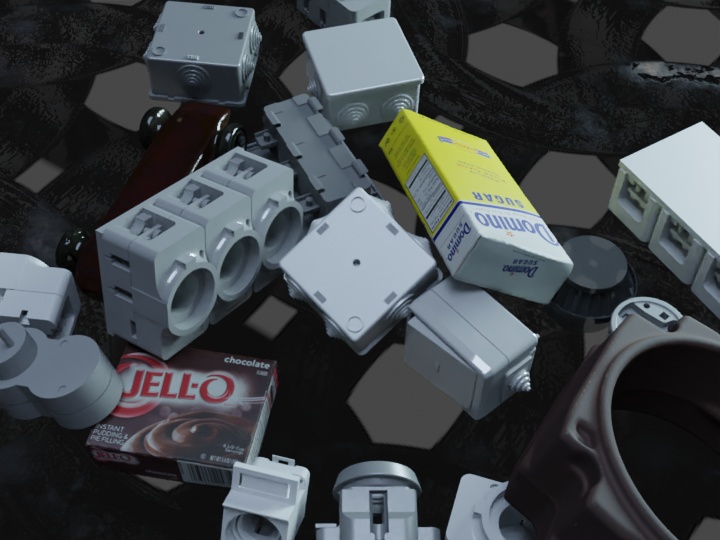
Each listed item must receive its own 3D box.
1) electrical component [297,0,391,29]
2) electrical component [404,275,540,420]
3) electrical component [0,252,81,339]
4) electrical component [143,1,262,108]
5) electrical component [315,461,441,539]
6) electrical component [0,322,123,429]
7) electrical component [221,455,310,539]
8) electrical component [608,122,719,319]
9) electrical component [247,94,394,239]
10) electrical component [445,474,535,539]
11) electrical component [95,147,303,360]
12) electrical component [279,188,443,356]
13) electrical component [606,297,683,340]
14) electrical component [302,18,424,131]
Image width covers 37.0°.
[{"bbox_3d":[-0.017,-0.261,1.025,0.050,0.055,0.089,-33,59,-25],"label":"electrical component"},{"bbox_3d":[0.080,0.059,0.767,0.061,0.061,0.096,-33,59,-25],"label":"electrical component"},{"bbox_3d":[-0.258,0.025,0.792,0.089,0.050,0.055,5,51,2],"label":"electrical component"},{"bbox_3d":[-0.142,-0.197,0.975,0.100,0.048,0.099,6,51,3],"label":"electrical component"},{"bbox_3d":[0.011,0.159,0.688,0.078,0.058,0.057,0,54,-1],"label":"electrical component"},{"bbox_3d":[-0.234,0.060,0.726,0.138,0.073,0.052,5,51,25],"label":"electrical component"},{"bbox_3d":[-0.059,0.154,0.681,0.042,0.081,0.063,12,24,7],"label":"electrical component"},{"bbox_3d":[0.280,-0.035,0.848,0.089,0.061,0.150,-25,56,-20],"label":"electrical component"},{"bbox_3d":[-0.036,-0.082,0.876,0.079,0.063,0.121,-21,55,-18],"label":"electrical component"},{"bbox_3d":[0.101,0.170,0.682,0.089,0.055,0.050,14,52,10],"label":"electrical component"},{"bbox_3d":[-0.111,-0.014,0.777,0.062,0.089,0.150,23,39,26],"label":"electrical component"},{"bbox_3d":[0.000,0.000,0.791,0.100,0.048,0.099,-44,76,-5],"label":"electrical component"},{"bbox_3d":[0.206,0.055,0.783,0.055,0.047,0.055,1,51,-1],"label":"electrical component"},{"bbox_3d":[0.001,-0.173,0.960,0.100,0.048,0.099,-12,53,-11],"label":"electrical component"}]
